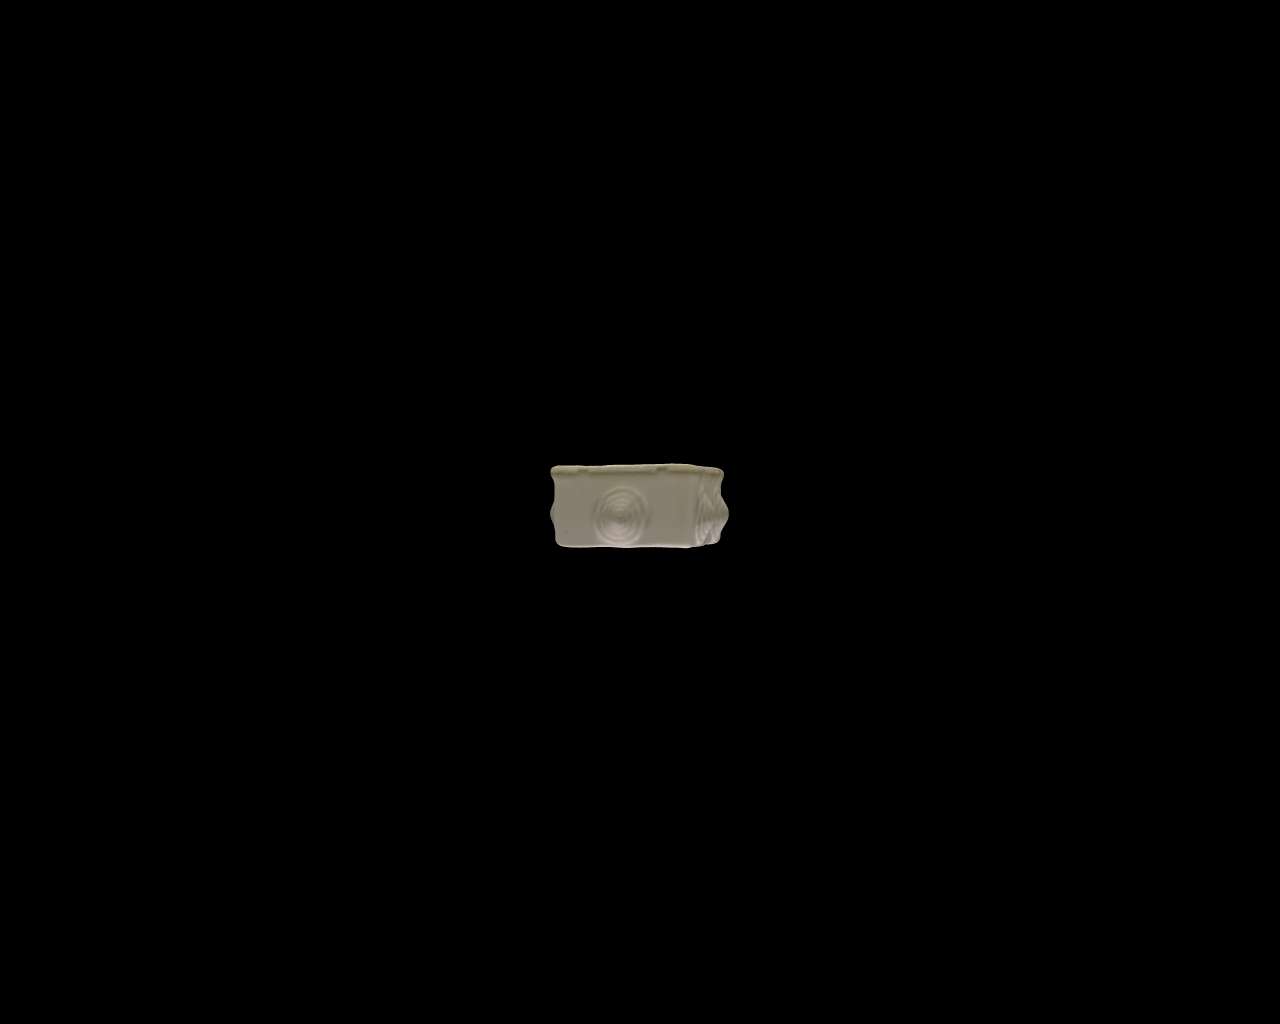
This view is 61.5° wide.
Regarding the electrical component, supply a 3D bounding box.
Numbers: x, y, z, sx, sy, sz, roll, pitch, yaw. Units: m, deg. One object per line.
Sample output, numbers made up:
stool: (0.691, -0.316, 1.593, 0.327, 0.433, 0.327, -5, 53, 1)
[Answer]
electrical component: (0.001, -0.003, 0.650, 0.100, 0.048, 0.100, 0, 0, 15)
